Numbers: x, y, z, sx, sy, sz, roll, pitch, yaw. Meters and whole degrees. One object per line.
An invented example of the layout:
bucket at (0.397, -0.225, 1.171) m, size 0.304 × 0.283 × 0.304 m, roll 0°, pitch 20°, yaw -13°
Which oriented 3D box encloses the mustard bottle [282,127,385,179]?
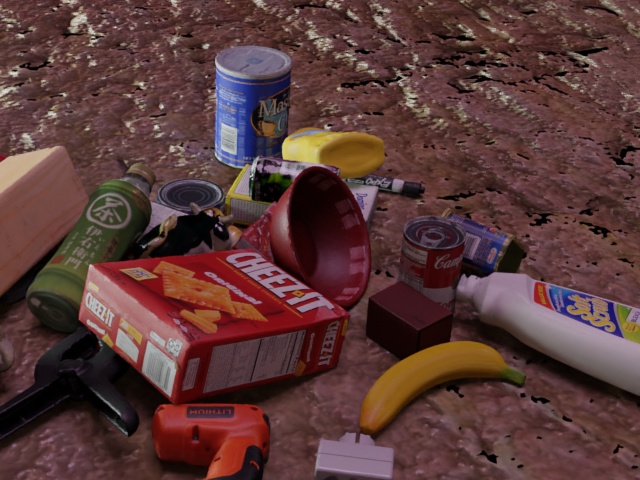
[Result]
mustard bottle at (0.003, -0.117, 1.407) m, size 0.096 × 0.058 × 0.192 m, roll -11°, pitch 13°, yaw -21°

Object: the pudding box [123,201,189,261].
pudding box at (-0.214, -0.010, 1.260) m, size 0.114 × 0.039 × 0.089 m, roll 20°, pitch 36°, yaw 22°

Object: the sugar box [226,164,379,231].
sugar box at (-0.021, -0.044, 1.333) m, size 0.176 × 0.048 × 0.093 m, roll 13°, pitch 33°, yaw 7°

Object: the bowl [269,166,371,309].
bowl at (-0.008, 0.001, 1.190) m, size 0.055 × 0.162 × 0.161 m, roll -14°, pitch 19°, yaw 33°

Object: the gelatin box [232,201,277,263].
gelatin box at (-0.049, 0.004, 1.234) m, size 0.073 × 0.030 × 0.089 m, roll 41°, pitch 39°, yaw 1°

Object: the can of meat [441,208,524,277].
can of meat at (0.181, 0.011, 1.221) m, size 0.084 × 0.057 × 0.102 m, roll 23°, pitch -2°, yaw 24°

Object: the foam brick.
foam brick at (0.093, 0.089, 1.121) m, size 0.052 × 0.051 × 0.078 m, roll -22°, pitch 39°, yaw -34°

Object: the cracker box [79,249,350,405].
cracker box at (-0.102, 0.075, 1.055) m, size 0.213 × 0.072 × 0.164 m, roll -7°, pitch 30°, yaw -45°

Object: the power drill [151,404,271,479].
power drill at (-0.109, 0.204, 0.875) m, size 0.184 × 0.057 × 0.187 m, roll 3°, pitch 22°, yaw -4°

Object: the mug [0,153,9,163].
mug at (-0.415, -0.066, 1.279) m, size 0.081 × 0.093 × 0.117 m, roll 19°, pitch 26°, yaw 13°

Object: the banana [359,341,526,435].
banana at (0.110, 0.138, 1.055) m, size 0.197 × 0.037 × 0.070 m, roll -14°, pitch 35°, yaw -27°

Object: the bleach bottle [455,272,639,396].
bleach bottle at (0.260, 0.092, 1.110) m, size 0.251 × 0.068 × 0.102 m, roll 19°, pitch 32°, yaw 19°

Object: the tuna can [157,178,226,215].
tuna can at (-0.159, -0.043, 1.325) m, size 0.086 × 0.034 × 0.086 m, roll 3°, pitch 31°, yaw -2°

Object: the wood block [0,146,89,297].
wood block at (-0.352, -0.015, 1.172) m, size 0.091 × 0.090 × 0.205 m, roll -8°, pitch 26°, yaw 28°

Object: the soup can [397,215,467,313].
soup can at (0.119, 0.034, 1.164) m, size 0.068 × 0.102 × 0.068 m, roll 3°, pitch 31°, yaw -2°

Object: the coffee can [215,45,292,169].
coffee can at (-0.092, -0.181, 1.455) m, size 0.103 × 0.140 × 0.103 m, roll 3°, pitch 31°, yaw -2°

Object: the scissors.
scissors at (-0.343, 0.049, 1.171) m, size 0.201 × 0.016 × 0.096 m, roll -21°, pitch 38°, yaw -35°

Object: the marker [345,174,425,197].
marker at (0.080, -0.076, 1.421) m, size 0.121 × 0.020 × 0.020 m, roll 11°, pitch 32°, yaw 12°

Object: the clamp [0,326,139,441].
clamp at (-0.222, 0.134, 1.001) m, size 0.165 × 0.036 × 0.209 m, roll -5°, pitch 23°, yaw 14°
